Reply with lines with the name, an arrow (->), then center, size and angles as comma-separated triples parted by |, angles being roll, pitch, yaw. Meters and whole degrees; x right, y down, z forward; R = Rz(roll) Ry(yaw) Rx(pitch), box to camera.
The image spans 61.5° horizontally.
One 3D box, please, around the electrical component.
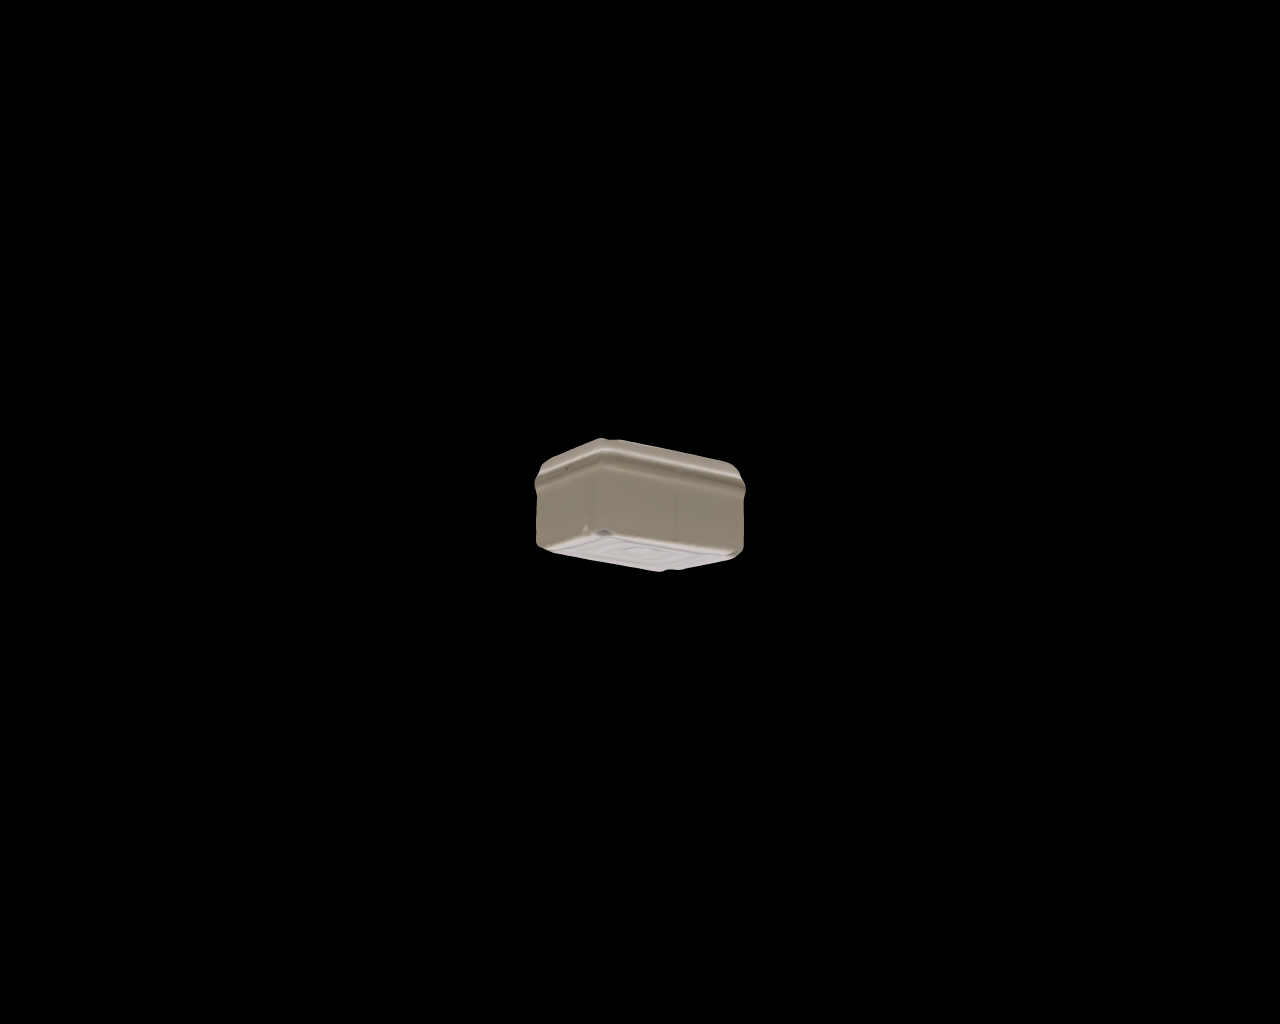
electrical component -> 0.001, -0.003, 0.650 | 0.113, 0.057, 0.078 | 11, -17, -37
